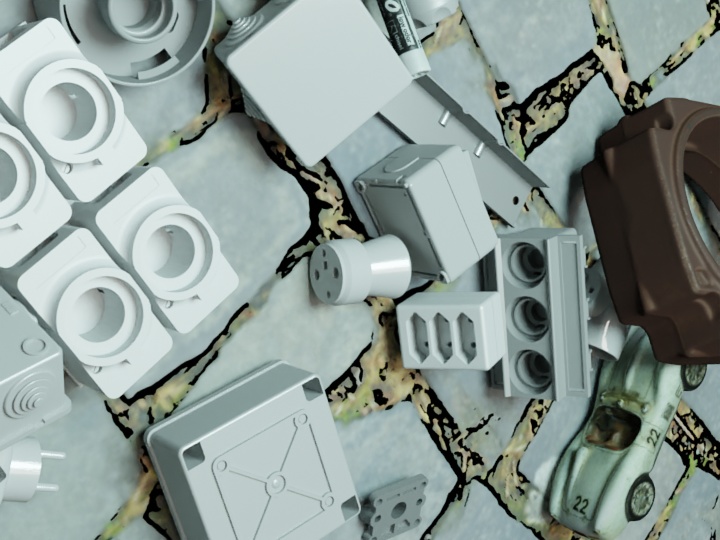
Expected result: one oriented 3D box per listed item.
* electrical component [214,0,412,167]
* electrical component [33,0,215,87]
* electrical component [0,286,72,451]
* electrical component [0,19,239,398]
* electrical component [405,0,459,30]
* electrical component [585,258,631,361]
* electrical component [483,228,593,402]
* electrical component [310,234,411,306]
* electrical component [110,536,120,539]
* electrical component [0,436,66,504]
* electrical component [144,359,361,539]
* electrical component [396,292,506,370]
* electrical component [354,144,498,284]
[{"bbox_3d":[-0.031,-0.128,0.673,0.100,0.048,0.099,-40,119,-3],"label":"electrical component"},{"bbox_3d":[-0.134,-0.155,0.615,0.099,0.064,0.099,-12,115,-28],"label":"electrical component"},{"bbox_3d":[-0.208,0.050,0.545,0.100,0.100,0.048,-30,146,-37],"label":"electrical component"},{"bbox_3d":[-0.161,-0.032,0.598,0.105,0.060,0.186,-45,119,-23],"label":"electrical component"},{"bbox_3d":[0.039,-0.199,0.732,0.043,0.043,0.062,-36,114,-27],"label":"electrical component"},{"bbox_3d":[0.190,0.023,0.866,0.079,0.044,0.077,31,78,-34],"label":"electrical component"},{"bbox_3d":[0.139,0.031,0.817,0.063,0.079,0.121,-21,109,-55],"label":"electrical component"},{"bbox_3d":[0.000,0.000,0.727,0.055,0.045,0.045,-7,100,-34],"label":"electrical component"},{"bbox_3d":[-0.112,0.261,0.642,0.060,0.105,0.186,-29,111,-30],"label":"electrical component"},{"bbox_3d":[-0.203,0.109,0.596,0.079,0.043,0.077,13,88,-35],"label":"electrical component"},{"bbox_3d":[-0.067,0.130,0.688,0.109,0.056,0.108,-27,111,-30],"label":"electrical component"},{"bbox_3d":[0.072,0.038,0.776,0.077,0.066,0.047,-28,114,-61],"label":"electrical component"},{"bbox_3d":[0.052,-0.037,0.749,0.061,0.062,0.096,-37,115,-26],"label":"electrical component"}]
